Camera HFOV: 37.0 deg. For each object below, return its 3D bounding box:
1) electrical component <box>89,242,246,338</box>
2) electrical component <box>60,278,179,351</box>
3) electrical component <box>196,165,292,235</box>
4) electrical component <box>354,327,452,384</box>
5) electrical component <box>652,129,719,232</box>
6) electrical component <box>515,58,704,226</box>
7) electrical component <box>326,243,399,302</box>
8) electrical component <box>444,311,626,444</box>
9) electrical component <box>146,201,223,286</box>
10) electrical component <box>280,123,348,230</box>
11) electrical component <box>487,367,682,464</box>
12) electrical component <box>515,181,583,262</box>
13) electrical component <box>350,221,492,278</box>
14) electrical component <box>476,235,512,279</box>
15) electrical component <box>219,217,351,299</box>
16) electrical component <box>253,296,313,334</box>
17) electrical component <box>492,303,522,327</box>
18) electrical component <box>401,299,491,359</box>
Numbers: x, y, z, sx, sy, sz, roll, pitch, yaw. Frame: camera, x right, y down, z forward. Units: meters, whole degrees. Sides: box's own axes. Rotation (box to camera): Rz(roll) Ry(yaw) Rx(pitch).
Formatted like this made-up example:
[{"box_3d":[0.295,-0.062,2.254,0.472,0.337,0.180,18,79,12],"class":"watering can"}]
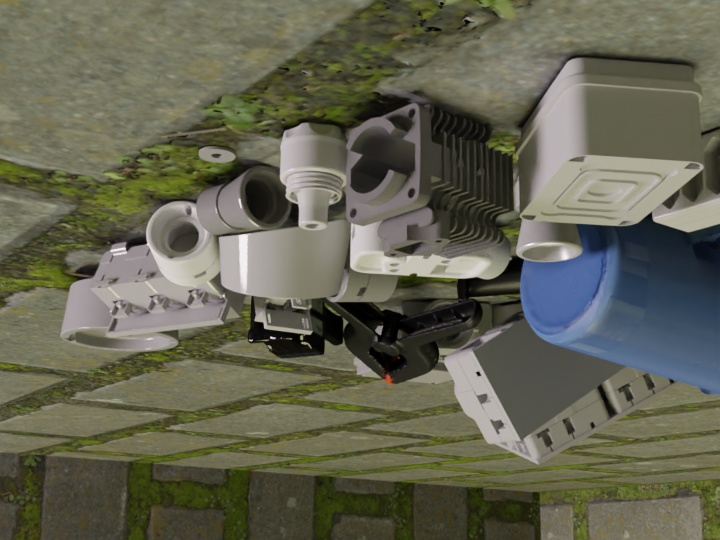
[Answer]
[{"box_3d":[-0.158,0.009,0.891,0.121,0.078,0.063,-8,138,29],"class":"electrical component"},{"box_3d":[-0.223,0.037,1.010,0.108,0.060,0.108,1,164,0],"class":"electrical component"},{"box_3d":[-0.084,-0.045,0.749,0.044,0.044,0.065,14,164,-39],"class":"electrical component"},{"box_3d":[0.057,0.088,1.182,0.113,0.057,0.078,9,162,-26],"class":"electrical component"},{"box_3d":[0.241,-0.055,0.681,0.076,0.047,0.083,12,161,-35],"class":"electrical component"},{"box_3d":[0.139,-0.070,0.614,0.078,0.057,0.113,3,164,-7],"class":"electrical component"},{"box_3d":[0.000,0.000,0.881,0.047,0.055,0.055,5,164,-27],"class":"electrical component"},{"box_3d":[0.162,0.083,0.981,0.150,0.089,0.062,-29,180,-28],"class":"electrical component"},{"box_3d":[-0.132,-0.021,0.815,0.055,0.055,0.047,0,161,3],"class":"electrical component"},{"box_3d":[-0.028,-0.056,0.665,0.043,0.062,0.043,1,164,0],"class":"electrical component"},{"box_3d":[0.227,0.119,1.106,0.186,0.060,0.105,-26,-171,-14],"class":"electrical component"},{"box_3d":[0.129,-0.038,0.735,0.045,0.055,0.045,1,164,0],"class":"electrical component"},{"box_3d":[0.043,-0.031,0.756,0.095,0.059,0.053,3,164,-8],"class":"electrical component"},{"box_3d":[0.083,-0.019,0.833,0.040,0.040,0.078,-13,158,42],"class":"electrical component"},{"box_3d":[-0.056,-0.013,0.803,0.099,0.064,0.099,4,-170,-1],"class":"electrical component"},{"box_3d":[-0.059,0.009,0.891,0.042,0.081,0.063,9,140,-28],"class":"electrical component"},{"box_3d":[0.188,0.064,1.084,0.096,0.061,0.062,-12,160,39],"class":"electrical component"},{"box_3d":[0.087,0.061,1.098,0.089,0.050,0.055,2,164,1],"class":"electrical component"}]
